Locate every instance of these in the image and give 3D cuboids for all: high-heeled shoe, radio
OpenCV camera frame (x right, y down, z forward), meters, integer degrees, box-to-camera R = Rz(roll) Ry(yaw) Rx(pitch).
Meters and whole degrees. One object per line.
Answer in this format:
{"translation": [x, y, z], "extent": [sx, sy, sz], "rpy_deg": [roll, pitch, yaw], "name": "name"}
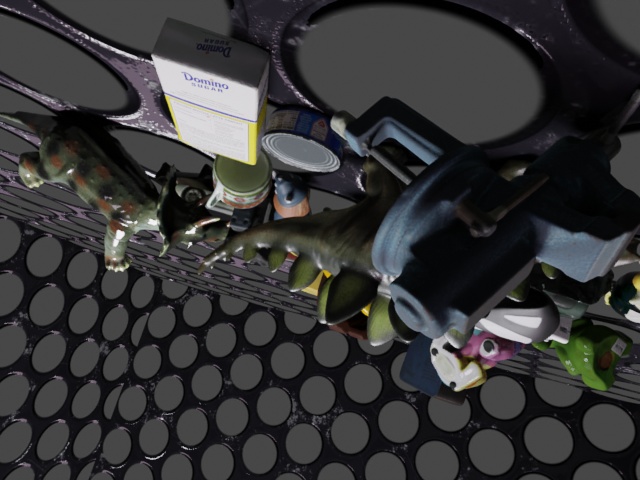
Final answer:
{"translation": [0.179, 0.055, 0.690], "extent": [0.249, 0.086, 0.145], "rpy_deg": [31, 160, 21], "name": "high-heeled shoe"}
{"translation": [0.252, 0.199, 1.077], "extent": [0.073, 0.229, 0.131], "rpy_deg": [27, 168, -25], "name": "radio"}

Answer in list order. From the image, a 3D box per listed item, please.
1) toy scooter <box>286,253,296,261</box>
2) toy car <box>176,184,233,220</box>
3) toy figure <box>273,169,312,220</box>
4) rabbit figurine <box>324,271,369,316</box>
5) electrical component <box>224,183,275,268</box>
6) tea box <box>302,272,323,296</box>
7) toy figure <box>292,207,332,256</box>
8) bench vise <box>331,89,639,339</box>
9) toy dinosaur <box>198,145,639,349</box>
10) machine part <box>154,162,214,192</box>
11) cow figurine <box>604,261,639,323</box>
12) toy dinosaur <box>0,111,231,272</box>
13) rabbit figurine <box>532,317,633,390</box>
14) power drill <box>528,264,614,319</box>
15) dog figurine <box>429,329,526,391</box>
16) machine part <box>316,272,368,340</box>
{"translation": [-0.053, 0.012, 1.028], "extent": [0.184, 0.075, 0.135], "rpy_deg": [12, 168, 0], "name": "toy scooter"}
{"translation": [-0.159, -0.053, 0.927], "extent": [0.202, 0.056, 0.073], "rpy_deg": [16, 162, -3], "name": "toy car"}
{"translation": [-0.040, -0.049, 0.759], "extent": [0.064, 0.058, 0.154], "rpy_deg": [38, 156, 16], "name": "toy figure"}
{"translation": [0.081, 0.076, 0.935], "extent": [0.173, 0.122, 0.162], "rpy_deg": [29, -172, -12], "name": "rabbit figurine"}
{"translation": [-0.095, -0.028, 0.815], "extent": [0.058, 0.115, 0.134], "rpy_deg": [10, 165, 10], "name": "electrical component"}
{"translation": [0.051, 0.082, 1.133], "extent": [0.170, 0.098, 0.068], "rpy_deg": [20, 166, -7], "name": "tea box"}
{"translation": [0.000, -0.006, 0.865], "extent": [0.089, 0.082, 0.180], "rpy_deg": [41, 168, -15], "name": "toy figure"}
{"translation": [0.109, -0.048, 0.420], "extent": [0.241, 0.223, 0.128], "rpy_deg": [44, 176, 29], "name": "bench vise"}
{"translation": [0.066, 0.006, 0.568], "extent": [0.472, 0.198, 0.105], "rpy_deg": [6, 161, 33], "name": "toy dinosaur"}
{"translation": [-0.187, -0.093, 0.832], "extent": [0.139, 0.039, 0.084], "rpy_deg": [10, 171, 22], "name": "machine part"}
{"translation": [0.410, 0.062, 0.667], "extent": [0.098, 0.068, 0.167], "rpy_deg": [17, 168, 27], "name": "cow figurine"}
{"translation": [-0.315, -0.097, 0.776], "extent": [0.405, 0.131, 0.192], "rpy_deg": [40, 131, -7], "name": "toy dinosaur"}
{"translation": [0.479, 0.199, 1.050], "extent": [0.159, 0.121, 0.170], "rpy_deg": [22, -179, -29], "name": "rabbit figurine"}
{"translation": [0.283, 0.052, 0.753], "extent": [0.232, 0.086, 0.207], "rpy_deg": [17, 163, 1], "name": "power drill"}
{"translation": [0.322, 0.170, 0.960], "extent": [0.219, 0.191, 0.109], "rpy_deg": [-5, -135, -36], "name": "dog figurine"}
{"translation": [0.076, 0.105, 1.041], "extent": [0.179, 0.179, 0.056], "rpy_deg": [24, 167, -29], "name": "machine part"}
